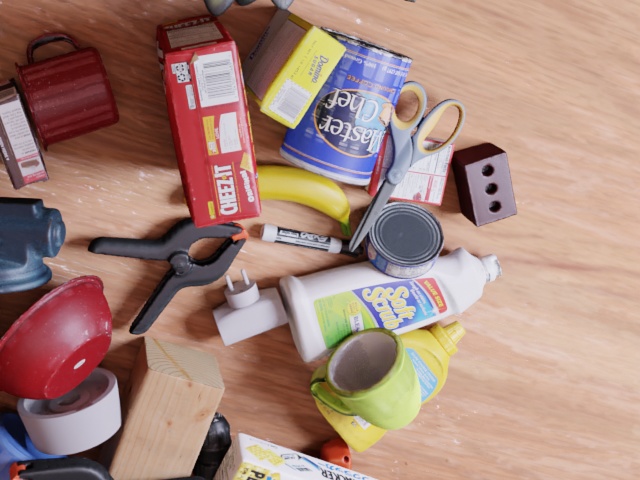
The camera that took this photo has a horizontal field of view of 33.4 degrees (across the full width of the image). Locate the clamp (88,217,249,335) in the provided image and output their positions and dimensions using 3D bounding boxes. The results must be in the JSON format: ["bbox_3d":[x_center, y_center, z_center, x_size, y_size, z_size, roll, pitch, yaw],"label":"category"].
[{"bbox_3d":[-0.165,0.016,1.171,0.171,0.039,0.120,-33,118,-4],"label":"clamp"}]

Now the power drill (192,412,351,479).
[{"bbox_3d":[-0.058,0.282,1.273,0.187,0.057,0.184,-3,112,-8],"label":"power drill"}]

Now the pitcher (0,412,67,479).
[{"bbox_3d":[-0.384,0.315,1.185,0.145,0.149,0.243,40,93,-6],"label":"pitcher"}]

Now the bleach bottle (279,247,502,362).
[{"bbox_3d":[0.086,0.058,1.227,0.250,0.068,0.102,-17,112,-9],"label":"bleach bottle"}]

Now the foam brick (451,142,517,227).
[{"bbox_3d":[0.186,-0.064,1.212,0.053,0.051,0.078,-18,111,-6],"label":"foam brick"}]

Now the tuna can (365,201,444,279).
[{"bbox_3d":[0.094,0.001,1.196,0.086,0.086,0.034,-4,148,-11],"label":"tuna can"}]

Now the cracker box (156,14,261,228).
[{"bbox_3d":[-0.112,-0.123,1.041,0.072,0.214,0.164,-11,110,-7],"label":"cracker box"}]

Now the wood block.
[{"bbox_3d":[-0.190,0.228,1.208,0.090,0.091,0.206,18,104,-17],"label":"wood block"}]

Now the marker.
[{"bbox_3d":[-0.008,0.002,1.209,0.121,0.020,0.020,11,105,-15],"label":"marker"}]

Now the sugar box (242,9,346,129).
[{"bbox_3d":[-0.033,-0.175,1.061,0.048,0.176,0.093,32,100,-18],"label":"sugar box"}]

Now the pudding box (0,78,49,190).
[{"bbox_3d":[-0.303,-0.107,1.060,0.039,0.113,0.090,-20,112,-9],"label":"pudding box"}]

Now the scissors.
[{"bbox_3d":[0.073,-0.090,1.164,0.202,0.016,0.096,-45,103,-2],"label":"scissors"}]

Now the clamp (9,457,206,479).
[{"bbox_3d":[-0.243,0.298,1.144,0.209,0.036,0.165,25,101,-26],"label":"clamp"}]

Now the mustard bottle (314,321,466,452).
[{"bbox_3d":[0.092,0.160,1.262,0.191,0.058,0.096,-38,110,2],"label":"mustard bottle"}]

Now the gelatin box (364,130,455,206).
[{"bbox_3d":[0.100,-0.082,1.200,0.089,0.030,0.073,7,105,-14],"label":"gelatin box"}]

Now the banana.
[{"bbox_3d":[-0.047,-0.049,1.174,0.197,0.037,0.070,11,105,-15],"label":"banana"}]

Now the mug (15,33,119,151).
[{"bbox_3d":[-0.256,-0.156,1.075,0.081,0.093,0.117,-19,75,-11],"label":"mug"}]

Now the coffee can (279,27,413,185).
[{"bbox_3d":[0.027,-0.141,1.124,0.102,0.103,0.140,15,104,-17],"label":"coffee can"}]

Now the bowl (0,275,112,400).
[{"bbox_3d":[-0.270,0.114,1.114,0.055,0.162,0.162,41,97,14],"label":"bowl"}]
